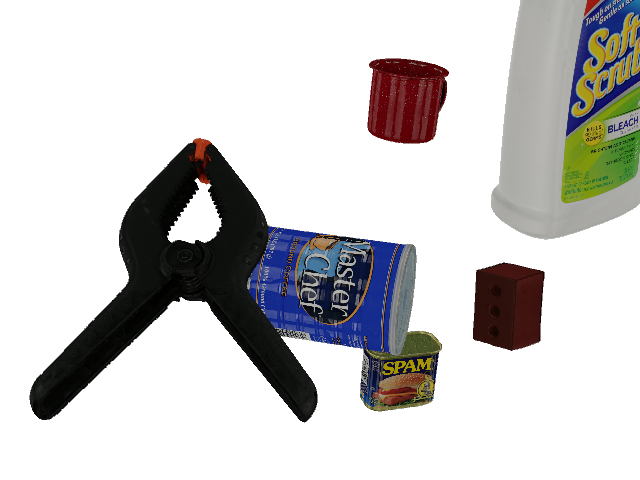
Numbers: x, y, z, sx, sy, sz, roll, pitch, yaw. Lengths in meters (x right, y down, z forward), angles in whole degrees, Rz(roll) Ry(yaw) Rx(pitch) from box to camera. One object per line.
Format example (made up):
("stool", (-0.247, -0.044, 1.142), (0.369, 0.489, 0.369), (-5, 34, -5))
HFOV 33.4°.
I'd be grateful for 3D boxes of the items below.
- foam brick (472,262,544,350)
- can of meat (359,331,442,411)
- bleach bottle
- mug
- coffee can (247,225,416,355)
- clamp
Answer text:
("foam brick", (0.194, 0.068, 1.103), (0.051, 0.078, 0.053), (-14, 20, -43))
("can of meat", (0.103, 0.171, 1.394), (0.102, 0.084, 0.057), (-4, 25, -18))
("bleach bottle", (0.160, -0.131, 0.664), (0.102, 0.251, 0.068), (-18, 32, -23))
("mug", (0.107, -0.165, 1.257), (0.093, 0.081, 0.117), (24, 28, 38))
("coffee can", (0.011, 0.045, 0.988), (0.140, 0.103, 0.102), (8, 2, 12))
("clamp", (-0.072, 0.024, 0.659), (0.164, 0.210, 0.036), (6, -37, 6))
